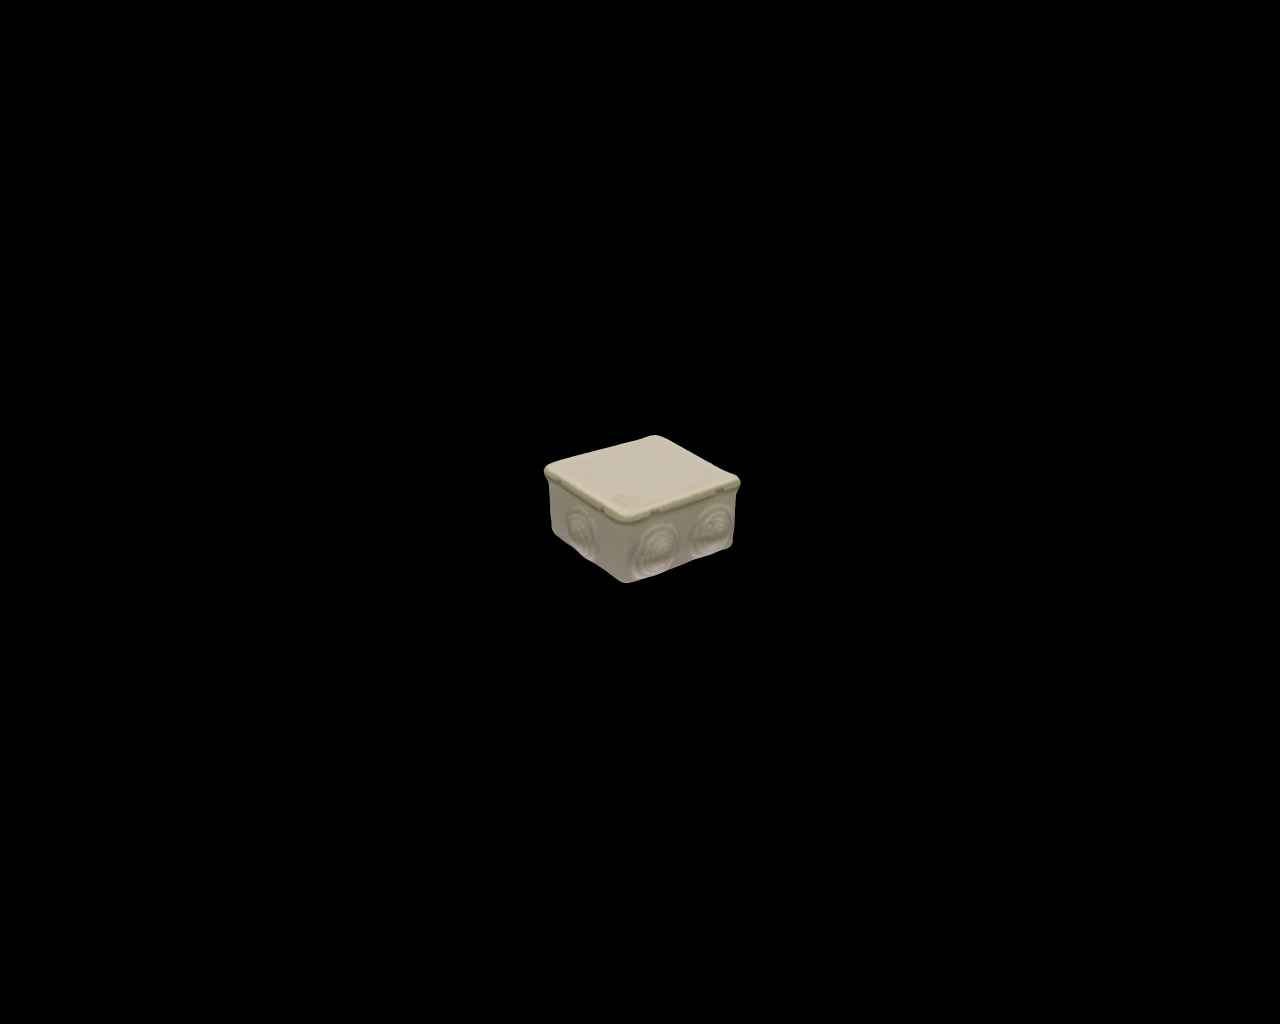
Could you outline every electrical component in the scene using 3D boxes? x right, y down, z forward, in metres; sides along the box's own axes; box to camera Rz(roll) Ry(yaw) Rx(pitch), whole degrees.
[{"bbox_3d":[0.001,-0.003,0.650,0.100,0.048,0.100,-18,32,-31],"label":"electrical component"}]
